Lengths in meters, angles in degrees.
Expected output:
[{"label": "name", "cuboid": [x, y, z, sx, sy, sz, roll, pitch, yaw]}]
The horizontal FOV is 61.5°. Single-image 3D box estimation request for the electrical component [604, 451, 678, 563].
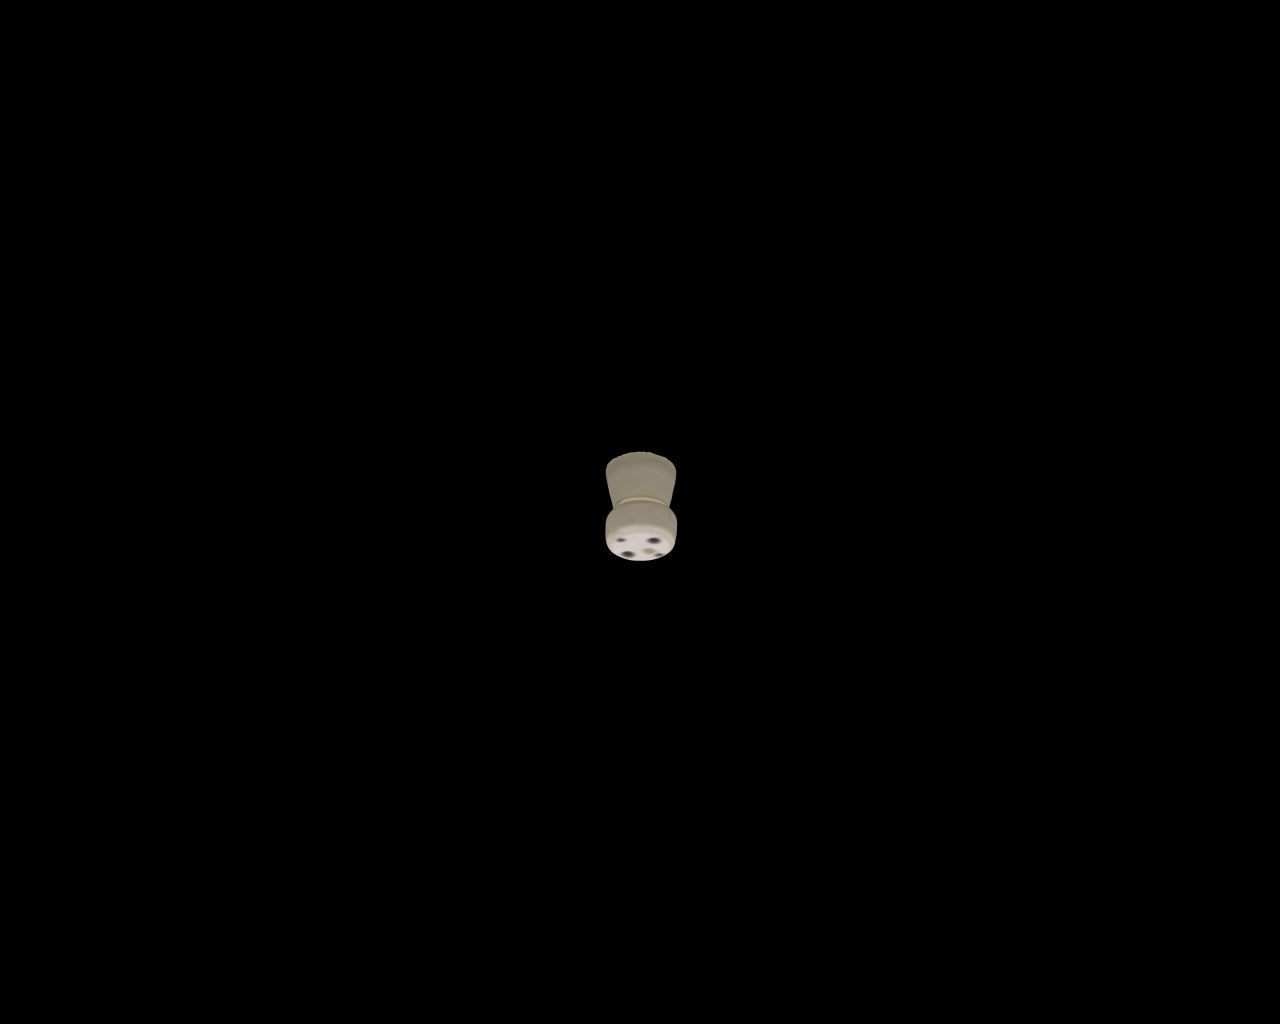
[{"label": "electrical component", "cuboid": [0.001, -0.003, 0.650, 0.045, 0.055, 0.044, 0, -31, 0]}]
